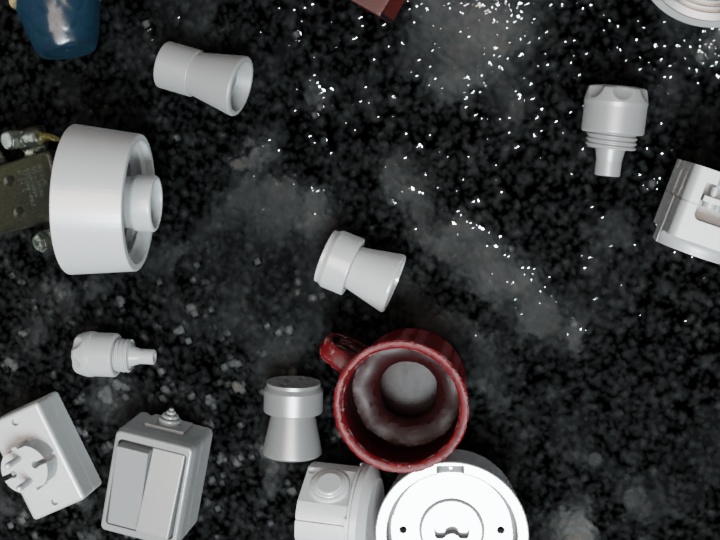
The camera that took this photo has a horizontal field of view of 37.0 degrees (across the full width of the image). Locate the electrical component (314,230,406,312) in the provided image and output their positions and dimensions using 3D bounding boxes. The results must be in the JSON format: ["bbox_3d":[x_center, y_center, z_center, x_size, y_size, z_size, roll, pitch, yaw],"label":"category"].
[{"bbox_3d":[0.000,0.000,0.779,0.055,0.045,0.045,22,101,6],"label":"electrical component"}]

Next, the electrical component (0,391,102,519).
[{"bbox_3d":[-0.249,0.147,0.823,0.047,0.076,0.083,-24,94,11],"label":"electrical component"}]

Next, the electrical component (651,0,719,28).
[{"bbox_3d":[0.227,-0.205,0.680,0.108,0.060,0.108,11,135,12],"label":"electrical component"}]

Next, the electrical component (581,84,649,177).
[{"bbox_3d":[0.174,-0.096,0.739,0.043,0.043,0.062,6,100,8],"label":"electrical component"}]

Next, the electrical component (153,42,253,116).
[{"bbox_3d":[-0.116,-0.141,0.780,0.065,0.044,0.044,18,100,11],"label":"electrical component"}]

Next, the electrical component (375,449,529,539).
[{"bbox_3d":[0.067,0.183,0.785,0.108,0.060,0.108,1,97,5],"label":"electrical component"}]

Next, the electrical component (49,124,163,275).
[{"bbox_3d":[-0.175,-0.049,0.770,0.060,0.108,0.108,3,98,2],"label":"electrical component"}]

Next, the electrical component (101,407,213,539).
[{"bbox_3d":[-0.154,0.153,0.816,0.062,0.061,0.096,12,100,7],"label":"electrical component"}]

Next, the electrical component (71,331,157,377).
[{"bbox_3d":[-0.187,0.065,0.823,0.061,0.035,0.035,2,98,6],"label":"electrical component"}]

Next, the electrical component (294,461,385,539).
[{"bbox_3d":[-0.013,0.180,0.789,0.051,0.080,0.080,4,99,14],"label":"electrical component"}]

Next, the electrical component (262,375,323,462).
[{"bbox_3d":[-0.050,0.110,0.802,0.045,0.045,0.055,3,98,9],"label":"electrical component"}]

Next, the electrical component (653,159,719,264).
[{"bbox_3d":[0.230,-0.038,0.714,0.050,0.089,0.055,20,101,6],"label":"electrical component"}]
